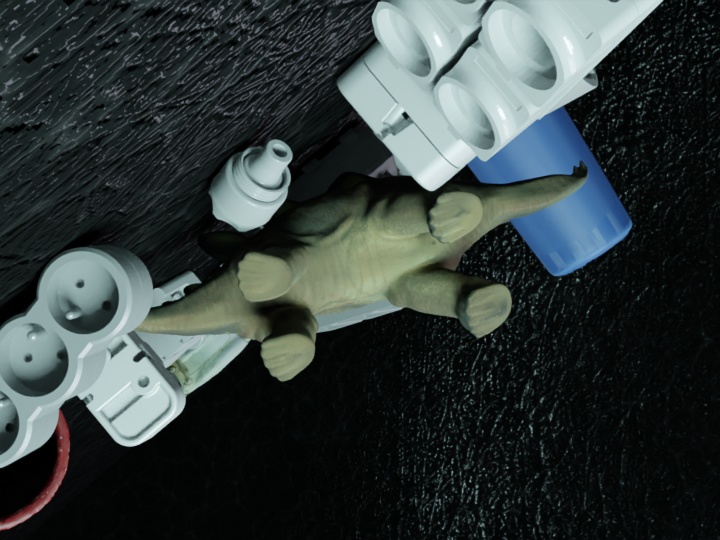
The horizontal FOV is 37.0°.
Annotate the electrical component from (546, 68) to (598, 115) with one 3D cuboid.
[{"bbox_3d":[0.143,-0.180,0.901,0.060,0.108,0.108,-34,-179,26],"label":"electrical component"}]

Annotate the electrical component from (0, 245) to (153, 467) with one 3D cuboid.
[{"bbox_3d":[-0.167,0.045,0.599,0.138,0.052,0.074,-50,177,7],"label":"electrical component"}]

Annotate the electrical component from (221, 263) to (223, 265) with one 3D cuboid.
[{"bbox_3d":[-0.114,0.004,1.025,0.062,0.048,0.048,-31,174,-25],"label":"electrical component"}]

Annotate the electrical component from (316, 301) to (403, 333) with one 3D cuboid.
[{"bbox_3d":[0.000,0.000,1.008,0.150,0.089,0.062,-19,172,38],"label":"electrical component"}]

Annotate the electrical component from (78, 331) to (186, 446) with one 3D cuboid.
[{"bbox_3d":[-0.174,0.077,0.780,0.054,0.095,0.059,-40,178,-4],"label":"electrical component"}]

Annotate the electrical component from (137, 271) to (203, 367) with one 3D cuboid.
[{"bbox_3d":[-0.166,0.048,0.922,0.089,0.050,0.056,-42,177,31],"label":"electrical component"}]

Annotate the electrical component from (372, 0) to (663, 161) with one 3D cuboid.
[{"bbox_3d":[0.073,-0.134,0.564,0.060,0.105,0.186,-40,178,-15],"label":"electrical component"}]

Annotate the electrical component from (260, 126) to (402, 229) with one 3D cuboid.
[{"bbox_3d":[-0.024,-0.062,0.918,0.121,0.078,0.063,-40,156,-9],"label":"electrical component"}]

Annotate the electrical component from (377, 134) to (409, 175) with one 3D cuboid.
[{"bbox_3d":[0.086,-0.152,1.049,0.150,0.061,0.089,-39,178,-26],"label":"electrical component"}]

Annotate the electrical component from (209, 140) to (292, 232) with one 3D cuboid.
[{"bbox_3d":[-0.063,-0.055,0.661,0.043,0.043,0.062,-38,176,-46],"label":"electrical component"}]

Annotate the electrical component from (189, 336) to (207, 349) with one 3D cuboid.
[{"bbox_3d":[-0.177,0.057,1.016,0.055,0.048,0.066,-26,167,-50],"label":"electrical component"}]

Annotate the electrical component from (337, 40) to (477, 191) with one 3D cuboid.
[{"bbox_3d":[0.040,-0.107,0.692,0.059,0.095,0.054,-41,178,20],"label":"electrical component"}]
